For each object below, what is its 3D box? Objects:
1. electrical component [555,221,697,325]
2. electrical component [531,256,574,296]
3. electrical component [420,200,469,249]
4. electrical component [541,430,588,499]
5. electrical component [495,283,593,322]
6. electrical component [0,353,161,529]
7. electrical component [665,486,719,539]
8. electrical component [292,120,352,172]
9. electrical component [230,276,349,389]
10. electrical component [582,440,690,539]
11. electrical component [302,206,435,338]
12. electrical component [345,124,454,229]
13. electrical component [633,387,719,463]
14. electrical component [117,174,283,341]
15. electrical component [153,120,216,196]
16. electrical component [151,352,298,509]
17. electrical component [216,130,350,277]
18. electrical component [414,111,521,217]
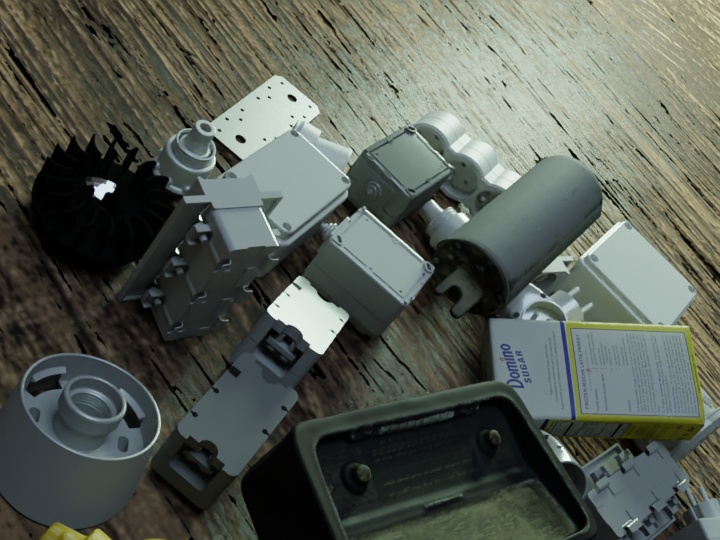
[{"bbox_3d":[0.263,0.021,1.062,0.108,0.056,0.109,47,41,8],"label":"electrical component"},{"bbox_3d":[0.157,-0.007,1.019,0.081,0.042,0.063,-2,54,-39],"label":"electrical component"},{"bbox_3d":[0.081,-0.037,0.987,0.048,0.048,0.062,-21,63,-46],"label":"electrical component"},{"bbox_3d":[0.122,0.162,0.825,0.079,0.077,0.043,-29,108,-10],"label":"electrical component"},{"bbox_3d":[0.175,0.044,0.970,0.079,0.044,0.077,-33,75,-18],"label":"electrical component"},{"bbox_3d":[-0.177,0.102,0.672,0.099,0.064,0.099,25,29,-15],"label":"electrical component"},{"bbox_3d":[0.301,0.219,0.917,0.083,0.047,0.075,6,51,-33],"label":"electrical component"},{"bbox_3d":[-0.041,-0.101,0.953,0.055,0.045,0.045,31,41,-10],"label":"electrical component"},{"bbox_3d":[-0.052,0.051,0.784,0.050,0.055,0.089,39,20,0],"label":"electrical component"},{"bbox_3d":[0.209,0.187,0.866,0.121,0.063,0.078,-19,67,-45],"label":"electrical component"},{"bbox_3d":[0.000,0.000,0.880,0.096,0.061,0.061,41,40,1],"label":"electrical component"},{"bbox_3d":[0.027,-0.079,0.972,0.061,0.061,0.096,46,41,7],"label":"electrical component"},{"bbox_3d":[0.280,0.137,0.953,0.080,0.080,0.051,-18,61,-45],"label":"electrical component"},{"bbox_3d":[-0.109,-0.005,0.756,0.079,0.121,0.063,-7,61,-40],"label":"electrical component"},{"bbox_3d":[-0.136,-0.093,0.862,0.048,0.062,0.048,20,44,-21],"label":"electrical component"},{"bbox_3d":[-0.091,0.108,0.718,0.050,0.055,0.089,40,40,0],"label":"electrical component"},{"bbox_3d":[-0.069,-0.057,0.883,0.078,0.057,0.113,43,40,3],"label":"electrical component"},{"bbox_3d":[0.113,-0.104,1.065,0.138,0.052,0.074,42,40,3],"label":"electrical component"}]
